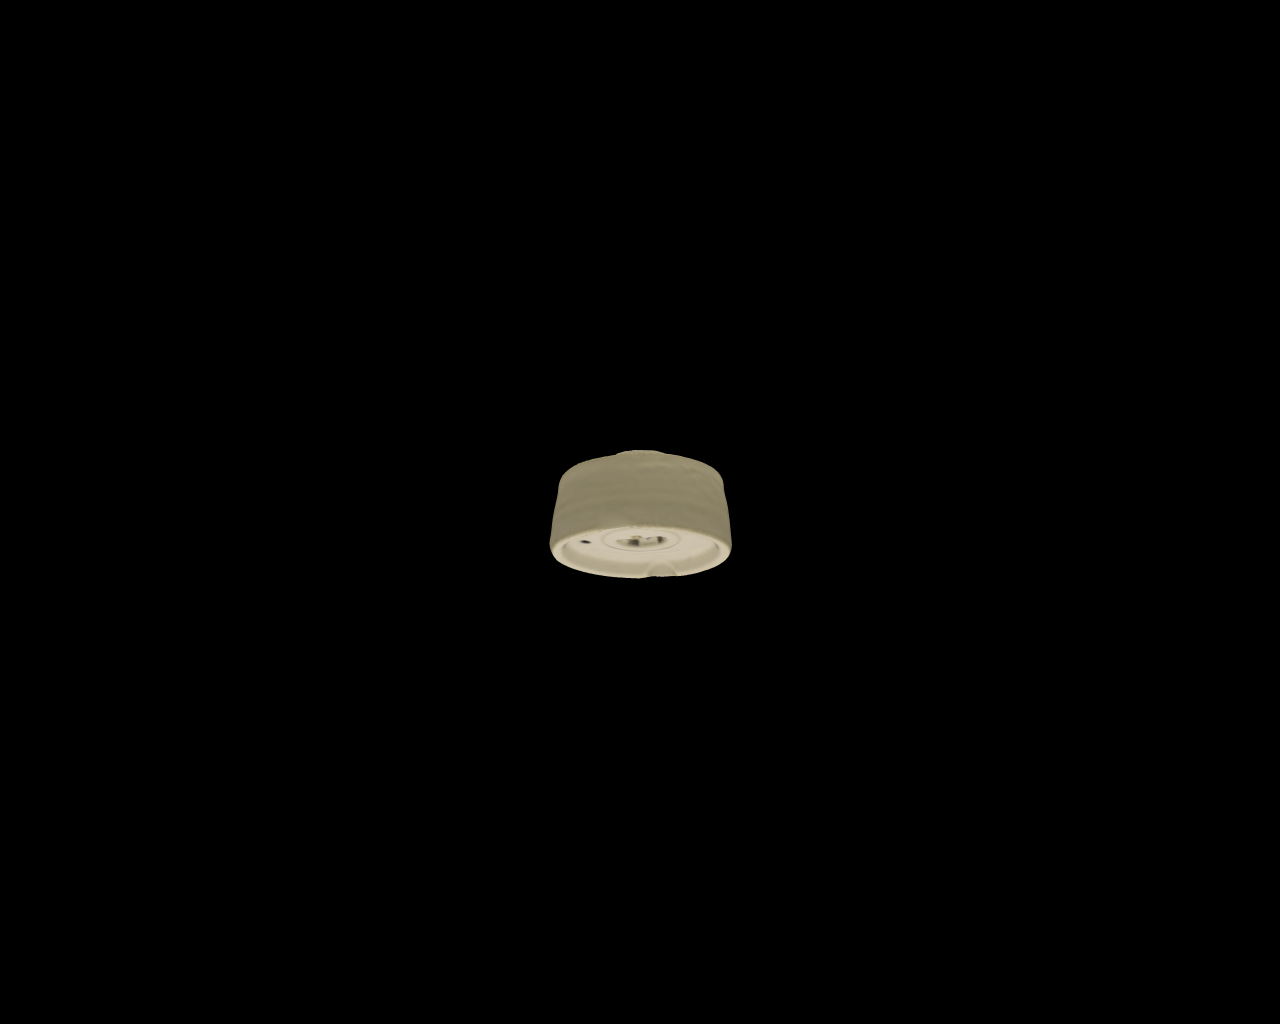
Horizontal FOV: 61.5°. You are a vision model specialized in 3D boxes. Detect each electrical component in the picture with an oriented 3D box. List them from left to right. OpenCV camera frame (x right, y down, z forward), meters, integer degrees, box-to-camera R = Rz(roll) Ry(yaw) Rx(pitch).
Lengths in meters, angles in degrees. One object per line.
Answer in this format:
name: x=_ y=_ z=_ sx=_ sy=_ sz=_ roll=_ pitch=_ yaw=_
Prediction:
electrical component: x=0.001 y=-0.003 z=0.650 sx=0.108 sy=0.060 sz=0.108 roll=0 pitch=-19 yaw=0
